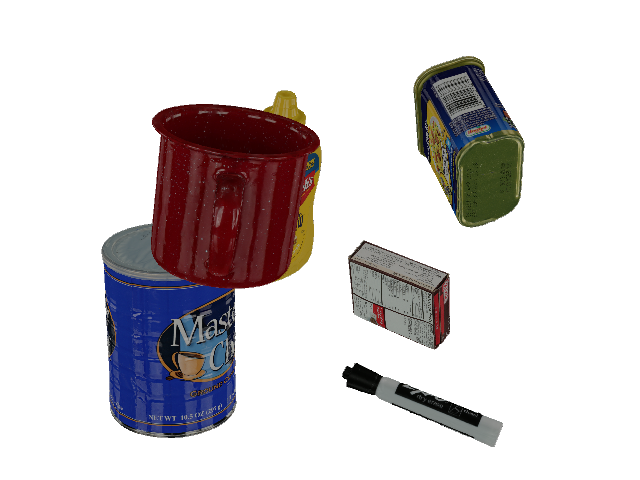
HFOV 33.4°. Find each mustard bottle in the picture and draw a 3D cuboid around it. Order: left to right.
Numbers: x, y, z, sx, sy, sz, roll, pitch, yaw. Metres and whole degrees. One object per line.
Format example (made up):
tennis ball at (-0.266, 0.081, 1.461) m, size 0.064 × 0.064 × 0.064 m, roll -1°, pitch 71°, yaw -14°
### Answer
mustard bottle at (-0.042, -0.054, 1.030) m, size 0.096 × 0.192 × 0.058 m, roll -23°, pitch 43°, yaw -39°

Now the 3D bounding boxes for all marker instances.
marker at (0.072, 0.118, 0.775) m, size 0.121 × 0.020 × 0.020 m, roll 21°, pitch 5°, yaw 14°

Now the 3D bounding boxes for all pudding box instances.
pudding box at (0.087, 0.060, 1.172) m, size 0.114 × 0.090 × 0.039 m, roll 20°, pitch 47°, yaw 28°

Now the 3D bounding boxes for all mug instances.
mug at (-0.051, -0.020, 0.591) m, size 0.093 × 0.081 × 0.117 m, roll 6°, pitch 22°, yaw -8°

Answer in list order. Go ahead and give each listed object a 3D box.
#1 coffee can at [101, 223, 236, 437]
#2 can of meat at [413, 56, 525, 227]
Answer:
coffee can at (-0.117, 0.068, 0.842) m, size 0.103 × 0.140 × 0.103 m, roll 1°, pitch 22°, yaw -1°
can of meat at (0.113, -0.072, 0.807) m, size 0.057 × 0.084 × 0.102 m, roll -17°, pitch -37°, yaw -5°
